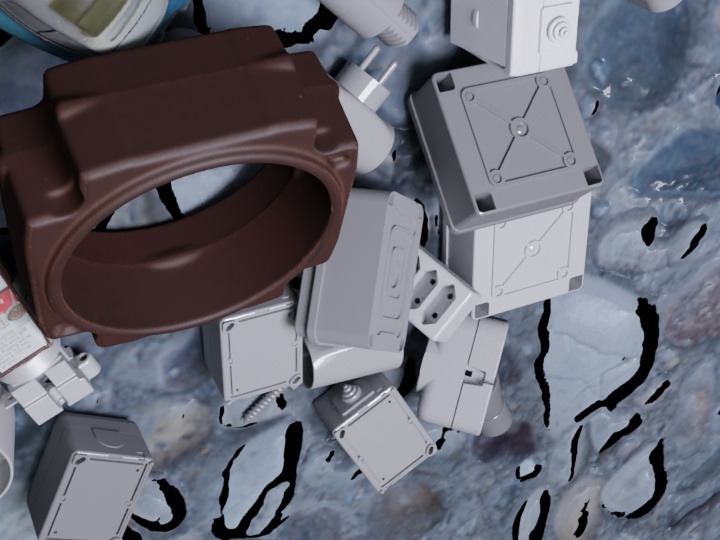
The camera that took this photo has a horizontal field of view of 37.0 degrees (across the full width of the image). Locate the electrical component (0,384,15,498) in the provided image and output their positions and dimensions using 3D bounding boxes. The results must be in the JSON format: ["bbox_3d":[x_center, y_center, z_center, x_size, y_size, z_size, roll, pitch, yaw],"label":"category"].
[{"bbox_3d":[-0.285,0.123,0.734,0.099,0.064,0.099,-13,135,-13],"label":"electrical component"}]

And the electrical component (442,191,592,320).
[{"bbox_3d":[0.123,-0.028,0.856,0.109,0.056,0.108,-15,123,-21],"label":"electrical component"}]

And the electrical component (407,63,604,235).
[{"bbox_3d":[0.104,-0.092,0.775,0.109,0.056,0.108,-15,82,-20],"label":"electrical component"}]

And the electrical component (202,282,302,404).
[{"bbox_3d":[-0.081,0.048,0.792,0.062,0.061,0.096,-14,131,-20],"label":"electrical component"}]

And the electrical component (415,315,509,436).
[{"bbox_3d":[0.081,0.080,0.880,0.059,0.054,0.095,15,93,6],"label":"electrical component"}]

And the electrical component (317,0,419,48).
[{"bbox_3d":[0.007,-0.178,0.714,0.081,0.043,0.043,33,99,-38],"label":"electrical component"}]

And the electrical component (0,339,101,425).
[{"bbox_3d":[-0.219,0.067,0.734,0.066,0.048,0.055,-33,135,-8],"label":"electrical component"}]

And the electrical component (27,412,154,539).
[{"bbox_3d":[-0.201,0.157,0.785,0.062,0.061,0.096,13,110,-34],"label":"electrical component"}]

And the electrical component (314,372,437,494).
[{"bbox_3d":[0.008,0.122,0.884,0.062,0.061,0.096,-37,120,-5],"label":"electrical component"}]

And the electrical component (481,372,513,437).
[{"bbox_3d":[0.110,0.117,0.945,0.044,0.044,0.065,-36,133,-6],"label":"electrical component"}]

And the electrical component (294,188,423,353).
[{"bbox_3d":[0.000,0.000,0.766,0.078,0.057,0.113,16,82,-67],"label":"electrical component"}]

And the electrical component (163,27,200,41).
[{"bbox_3d":[-0.106,-0.124,0.672,0.043,0.062,0.043,-13,123,-22],"label":"electrical component"}]

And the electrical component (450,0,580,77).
[{"bbox_3d":[0.107,-0.174,0.737,0.061,0.096,0.061,-15,123,-20],"label":"electrical component"}]

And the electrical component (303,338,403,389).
[{"bbox_3d":[-0.009,0.049,0.838,0.077,0.043,0.079,-12,122,-22],"label":"electrical component"}]

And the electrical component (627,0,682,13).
[{"bbox_3d":[0.231,-0.245,0.790,0.095,0.053,0.059,-42,129,-1],"label":"electrical component"}]

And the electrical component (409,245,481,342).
[{"bbox_3d":[0.049,0.013,0.834,0.047,0.083,0.076,-52,163,7],"label":"electrical component"}]

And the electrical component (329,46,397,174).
[{"bbox_3d":[-0.006,-0.118,0.742,0.077,0.043,0.079,33,99,-38],"label":"electrical component"}]
